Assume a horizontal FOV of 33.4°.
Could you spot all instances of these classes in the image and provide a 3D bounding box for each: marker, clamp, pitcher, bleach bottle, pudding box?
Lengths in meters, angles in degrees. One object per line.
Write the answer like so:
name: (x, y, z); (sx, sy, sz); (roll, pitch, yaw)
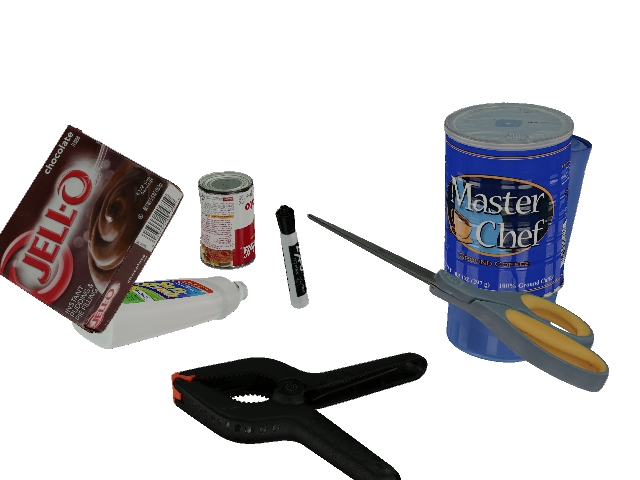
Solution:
marker: (-0.029, 0.017, 1.101); (0.020, 0.121, 0.020); (-6, 33, 4)
clamp: (-0.016, 0.129, 0.870); (0.210, 0.036, 0.164); (10, 30, 16)
pitcher: (0.200, 0.004, 1.123); (0.148, 0.243, 0.145); (-9, 22, -39)
bleach bottle: (-0.210, 0.087, 1.475); (0.250, 0.068, 0.103); (-10, 26, -44)
pudding box: (-0.158, -0.008, 0.716); (0.090, 0.113, 0.039); (29, -7, 18)

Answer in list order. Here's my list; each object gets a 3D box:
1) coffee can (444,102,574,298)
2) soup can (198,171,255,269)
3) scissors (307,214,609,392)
coffee can: (0.153, -0.032, 0.883); (0.103, 0.140, 0.103); (-2, 24, 1)
soup can: (-0.114, -0.025, 1.292); (0.068, 0.102, 0.068); (0, 25, 0)
scissors: (0.092, 0.029, 0.668); (0.202, 0.016, 0.096); (33, 22, 18)
